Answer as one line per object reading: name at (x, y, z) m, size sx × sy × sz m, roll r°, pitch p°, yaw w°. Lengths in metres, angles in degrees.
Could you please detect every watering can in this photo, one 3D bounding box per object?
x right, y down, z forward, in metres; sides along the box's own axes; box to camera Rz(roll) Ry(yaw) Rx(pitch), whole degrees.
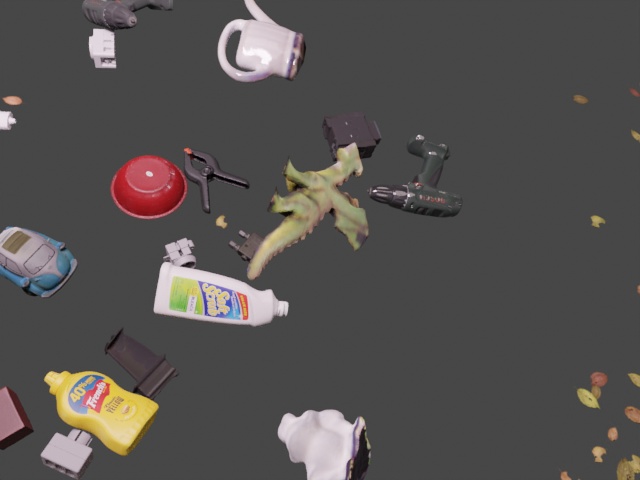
watering can at (-0.145, -0.541, 1.374) m, size 0.224 × 0.355 × 0.102 m, roll 13°, pitch -31°, yaw -7°

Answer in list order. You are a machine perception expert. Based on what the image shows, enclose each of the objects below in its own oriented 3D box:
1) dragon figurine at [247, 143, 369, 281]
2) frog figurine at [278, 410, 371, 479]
dragon figurine at (0.003, -0.058, 1.143) m, size 0.242 × 0.419 × 0.120 m, roll 21°, pitch -28°, yaw -10°
frog figurine at (0.003, 0.370, 0.909) m, size 0.159 × 0.140 × 0.121 m, roll -2°, pitch -25°, yaw 27°
